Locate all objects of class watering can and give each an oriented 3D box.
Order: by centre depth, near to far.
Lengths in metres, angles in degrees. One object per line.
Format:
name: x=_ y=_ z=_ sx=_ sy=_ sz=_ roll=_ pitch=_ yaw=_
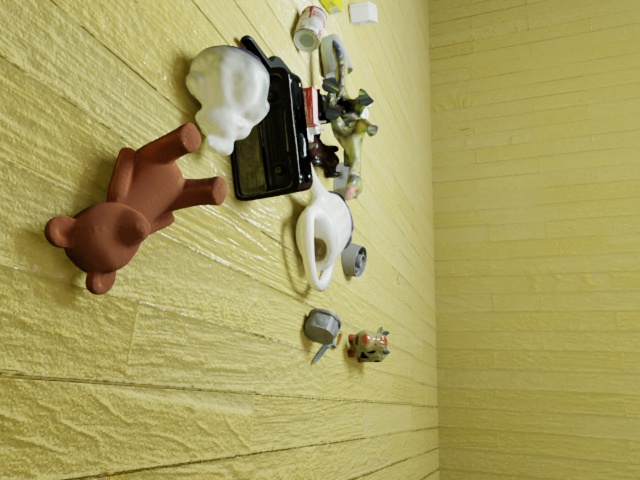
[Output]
watering can: x=0.004 y=-0.059 z=1.174 sx=0.227 sy=0.104 sz=0.343 roll=-44 pitch=132 yaw=-65

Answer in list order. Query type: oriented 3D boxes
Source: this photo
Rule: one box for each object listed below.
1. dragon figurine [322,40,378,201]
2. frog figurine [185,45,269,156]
dragon figurine: x=0.064 y=-0.287 z=1.313 sx=0.237 sy=0.122 sz=0.419 roll=92 pitch=-6 yaw=-59
frog figurine: x=-0.152 y=-0.223 z=0.818 sx=0.136 sy=0.121 sz=0.162 roll=29 pitch=63 yaw=-27
